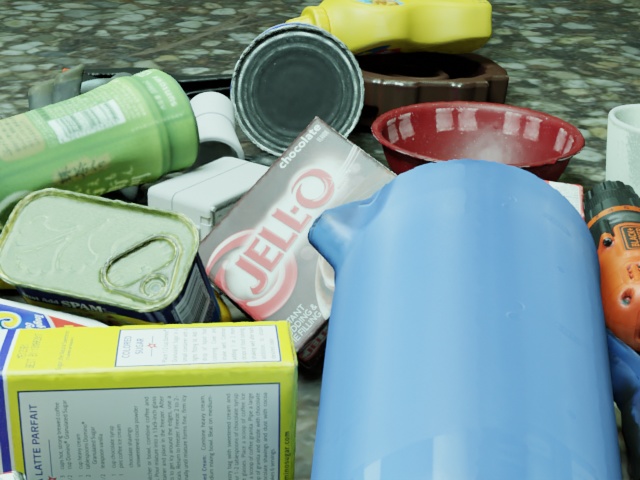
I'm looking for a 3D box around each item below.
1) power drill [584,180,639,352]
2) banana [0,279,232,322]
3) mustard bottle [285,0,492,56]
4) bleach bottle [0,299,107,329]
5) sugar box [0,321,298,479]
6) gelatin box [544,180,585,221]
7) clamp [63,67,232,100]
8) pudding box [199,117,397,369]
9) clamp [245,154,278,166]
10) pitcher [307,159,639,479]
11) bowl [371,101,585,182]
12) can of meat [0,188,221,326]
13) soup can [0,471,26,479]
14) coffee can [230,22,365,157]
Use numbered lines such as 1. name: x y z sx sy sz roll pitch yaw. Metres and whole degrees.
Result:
1. power drill: 0.260 0.013 0.666 0.188 0.057 0.184 2 27 7
2. banana: -0.141 0.024 0.643 0.198 0.037 0.069 4 46 11
3. mustard bottle: 0.057 -0.198 0.988 0.191 0.058 0.096 -7 13 -25
4. bleach bottle: -0.153 0.065 0.514 0.251 0.068 0.102 6 25 3
5. sugar box: -0.098 0.083 0.435 0.176 0.093 0.048 0 23 -4
6. gelatin box: 0.128 0.020 0.597 0.030 0.089 0.073 9 24 9
7. clamp: -0.144 -0.140 1.013 0.210 0.036 0.164 12 25 23
8. pudding box: -0.004 0.001 0.594 0.090 0.039 0.113 39 81 26
9. clamp: -0.038 -0.043 0.777 0.172 0.039 0.120 10 1 24
10. pitcher: 0.069 0.075 0.439 0.149 0.145 0.242 -14 24 14
11. bowl: 0.118 -0.059 0.821 0.162 0.055 0.162 1 24 -1
12. can of meat: -0.107 0.025 0.561 0.102 0.084 0.057 10 61 13
13. soup can: -0.150 0.123 0.371 0.102 0.068 0.069 -8 25 -22
14. coffee can: -0.019 -0.125 0.872 0.103 0.103 0.140 1 12 -2
